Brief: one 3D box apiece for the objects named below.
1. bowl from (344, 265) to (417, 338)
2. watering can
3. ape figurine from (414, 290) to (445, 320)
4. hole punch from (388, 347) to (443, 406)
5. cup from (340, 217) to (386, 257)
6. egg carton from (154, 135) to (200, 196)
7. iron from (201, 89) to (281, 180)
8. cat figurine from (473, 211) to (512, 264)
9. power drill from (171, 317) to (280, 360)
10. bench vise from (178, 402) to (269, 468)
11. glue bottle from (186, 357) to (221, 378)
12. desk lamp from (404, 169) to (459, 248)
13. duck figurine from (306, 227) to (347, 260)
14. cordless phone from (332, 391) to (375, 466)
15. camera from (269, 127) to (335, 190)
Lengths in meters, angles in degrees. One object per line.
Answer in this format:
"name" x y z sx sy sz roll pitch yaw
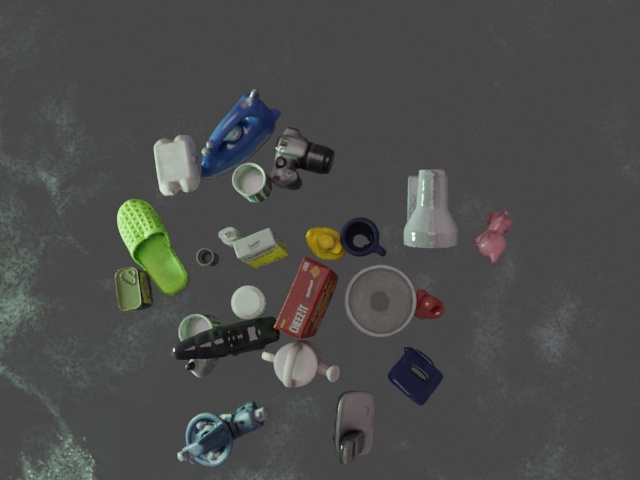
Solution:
"bowl" 0.142 0.143 1.346 0.167 0.075 0.167 -1 82 6
"watering can" -0.044 0.278 1.286 0.172 0.194 0.101 -10 81 5
"ape figurine" 0.249 0.150 1.326 0.076 0.092 0.078 -27 80 2
"hole punch" 0.217 0.309 1.309 0.108 0.091 0.101 40 88 9
"cup" 0.107 0.005 1.358 0.117 0.095 0.092 33 87 9
"egg carton" -0.358 -0.189 1.443 0.107 0.069 0.150 -12 81 4
"iron" -0.219 -0.259 1.402 0.118 0.141 0.258 41 88 10
"cat figurine" 0.402 -0.009 1.319 0.067 0.118 0.128 27 86 9
"power drill" -0.196 0.227 1.301 0.229 0.208 0.075 -16 81 4
"bench vise" -0.224 0.422 1.272 0.207 0.220 0.121 -44 80 -1
"glue bottle" -0.275 0.284 1.319 0.037 0.173 0.078 31 87 9
"desk lamp" 0.246 -0.070 1.294 0.118 0.213 0.203 0 82 6
"duck figurine" 0.013 0.005 1.372 0.104 0.086 0.077 29 86 9
"cordless phone" 0.072 0.413 1.261 0.094 0.185 0.148 1 82 6
"camera" -0.042 -0.193 1.396 0.136 0.101 0.143 15 84 8
